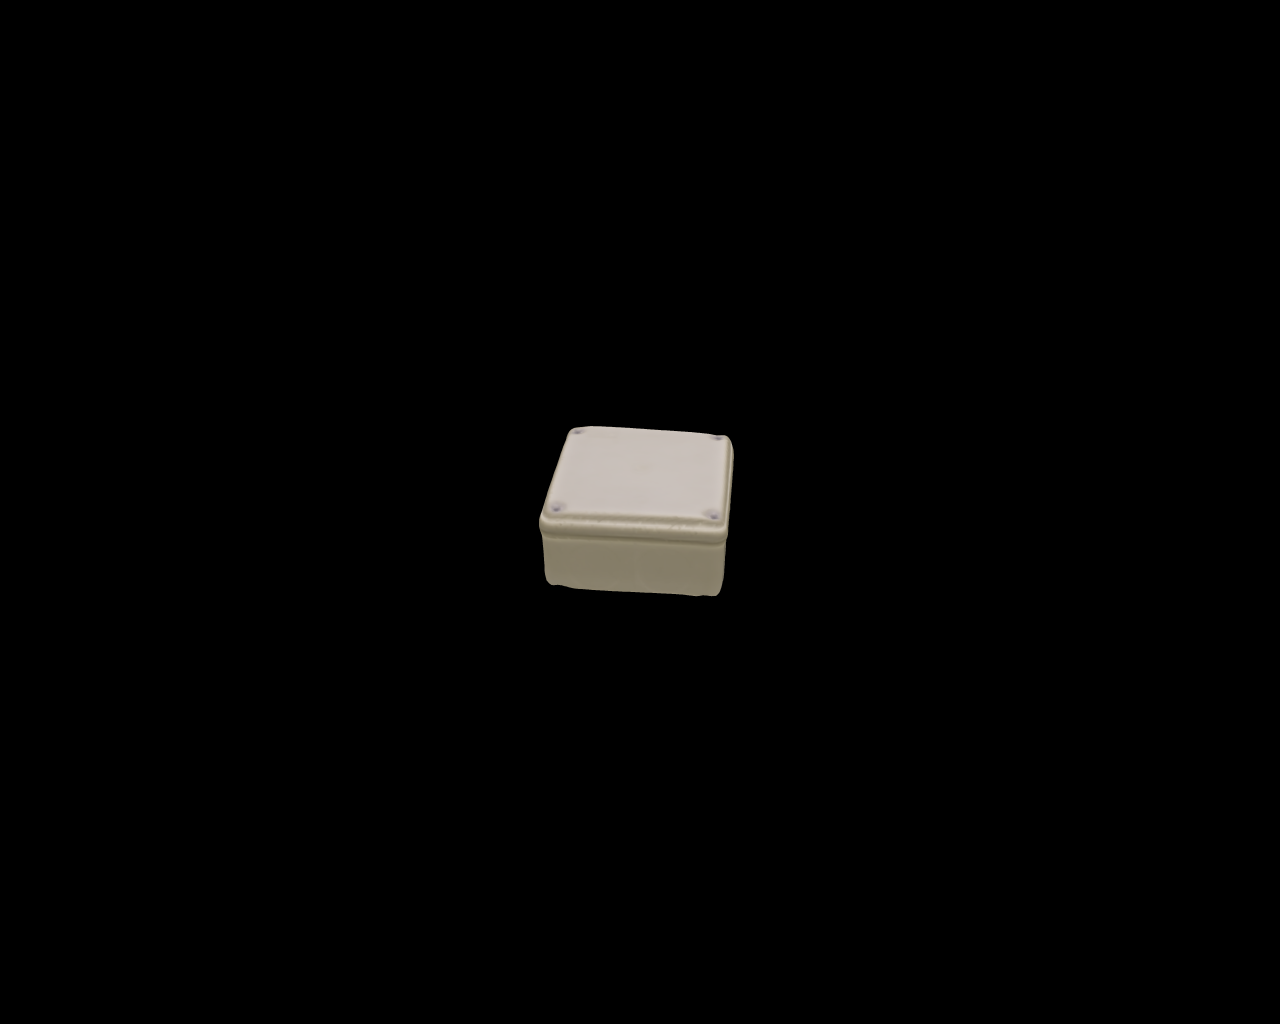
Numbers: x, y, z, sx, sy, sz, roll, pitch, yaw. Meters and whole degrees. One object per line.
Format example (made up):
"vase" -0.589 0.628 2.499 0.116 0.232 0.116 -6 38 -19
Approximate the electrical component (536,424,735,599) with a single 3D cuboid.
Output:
"electrical component" 0.001 -0.003 0.650 0.109 0.056 0.109 3 34 5
